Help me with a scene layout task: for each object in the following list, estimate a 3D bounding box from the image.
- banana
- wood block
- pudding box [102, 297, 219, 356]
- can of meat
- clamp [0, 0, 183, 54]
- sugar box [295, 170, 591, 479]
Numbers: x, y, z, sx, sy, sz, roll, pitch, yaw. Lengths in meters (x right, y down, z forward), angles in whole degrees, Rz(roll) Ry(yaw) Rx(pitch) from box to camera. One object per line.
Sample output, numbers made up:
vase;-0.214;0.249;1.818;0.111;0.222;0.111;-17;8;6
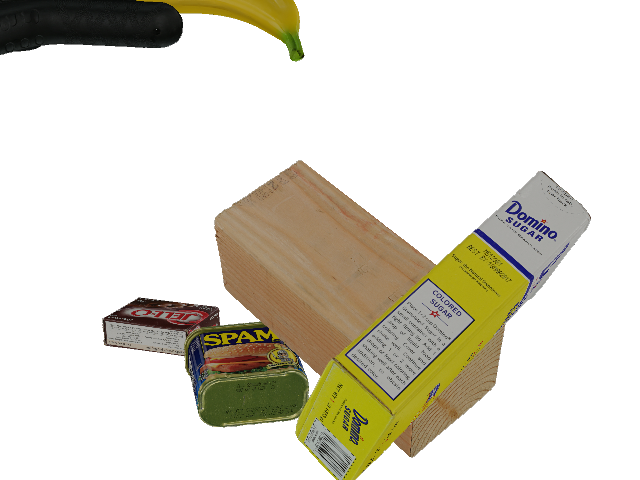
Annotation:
banana;-0.097;-0.191;0.854;0.198;0.069;0.037;12;-41;16
wood block;0.024;0.045;0.778;0.090;0.091;0.206;-36;58;-24
pudding box;-0.188;0.102;1.269;0.114;0.039;0.090;3;13;19
can of meat;-0.066;0.119;0.947;0.102;0.057;0.084;-5;27;-12
clamp;-0.170;-0.134;0.621;0.171;0.039;0.120;-4;22;-10
sugar box;0.066;0.045;0.559;0.176;0.048;0.093;-37;-17;-31
